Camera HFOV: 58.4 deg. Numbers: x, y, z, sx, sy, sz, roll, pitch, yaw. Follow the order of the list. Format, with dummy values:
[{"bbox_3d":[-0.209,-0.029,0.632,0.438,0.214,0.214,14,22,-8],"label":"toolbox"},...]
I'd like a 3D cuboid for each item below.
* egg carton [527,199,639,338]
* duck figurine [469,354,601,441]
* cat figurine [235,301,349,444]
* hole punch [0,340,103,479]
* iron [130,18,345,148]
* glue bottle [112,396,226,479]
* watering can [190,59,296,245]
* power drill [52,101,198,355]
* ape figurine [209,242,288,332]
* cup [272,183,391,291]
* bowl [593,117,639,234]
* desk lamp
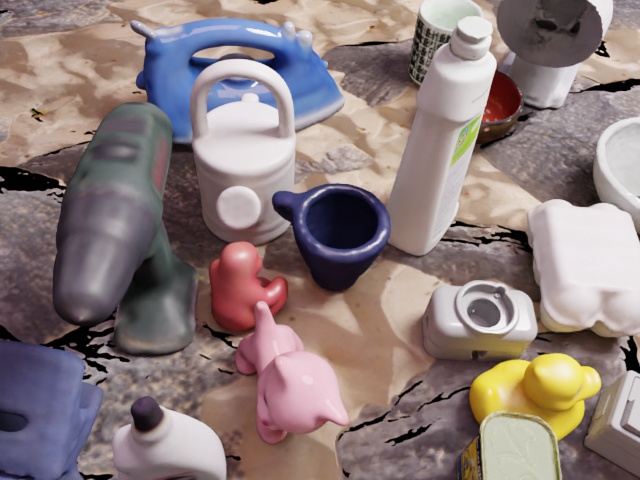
[{"bbox_3d":[0.267,0.026,0.577,0.107,0.069,0.150,5,53,-1],"label":"egg carton"},{"bbox_3d":[0.184,0.127,0.486,0.104,0.086,0.077,-1,54,-5],"label":"duck figurine"},{"bbox_3d":[-0.027,0.108,0.463,0.067,0.118,0.127,-18,57,-16],"label":"cat figurine"},{"bbox_3d":[-0.234,0.138,0.442,0.108,0.091,0.101,8,53,1],"label":"hole punch"},{"bbox_3d":[-0.090,-0.202,0.672,0.258,0.141,0.118,-9,55,-11],"label":"iron"},{"bbox_3d":[-0.108,0.145,0.395,0.078,0.173,0.037,-13,55,-13],"label":"glue bottle"},{"bbox_3d":[-0.070,-0.083,0.554,0.101,0.194,0.172,-17,57,-16],"label":"watering can"},{"bbox_3d":[-0.151,0.008,0.471,0.075,0.208,0.229,-2,54,-6],"label":"power drill"},{"bbox_3d":[-0.071,0.037,0.529,0.077,0.092,0.076,33,58,19],"label":"ape figurine"},{"bbox_3d":[0.005,0.002,0.558,0.117,0.095,0.092,23,55,12],"label":"cup"},{"bbox_3d":[0.379,-0.057,0.644,0.167,0.075,0.167,2,54,-3],"label":"bowl"},{"bbox_3d":[0.290,-0.272,0.709,0.117,0.213,0.203,25,56,14],"label":"desk lamp"}]
